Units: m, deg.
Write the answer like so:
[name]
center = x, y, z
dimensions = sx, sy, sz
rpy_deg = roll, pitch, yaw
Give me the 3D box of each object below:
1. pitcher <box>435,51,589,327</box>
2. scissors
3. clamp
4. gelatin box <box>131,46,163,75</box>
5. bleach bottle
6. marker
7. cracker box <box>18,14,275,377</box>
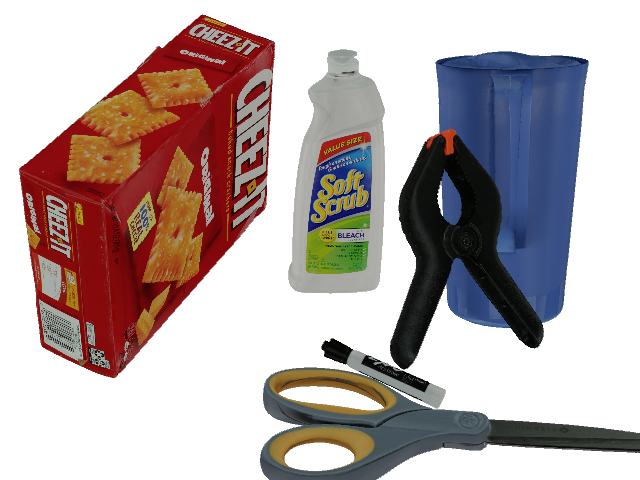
[pitcher]
center = 0.169, -0.046, 0.964
dimensions = 0.149, 0.243, 0.145
rpy_deg = -11, 18, -34
[scissors]
center = 0.059, 0.101, 0.512
dimensions = 0.202, 0.016, 0.096
rpy_deg = 11, 31, 20
[clamp]
center = 0.089, 0.010, 0.766
dimensions = 0.120, 0.171, 0.039
rpy_deg = -15, -2, -27
[gelatin box]
center = -0.133, -0.131, 0.979
dimensions = 0.089, 0.073, 0.030
rpy_deg = 29, -35, 8
[bleach bottle]
center = 0.015, -0.070, 1.099
dimensions = 0.102, 0.251, 0.068
rpy_deg = -1, 25, 1
[marker]
center = 0.056, 0.120, 0.976
dimensions = 0.121, 0.020, 0.020
rpy_deg = 23, 7, 16
[cracker box]
center = -0.111, -0.033, 0.745
dimensions = 0.072, 0.164, 0.213
rpy_deg = 23, 45, 17
